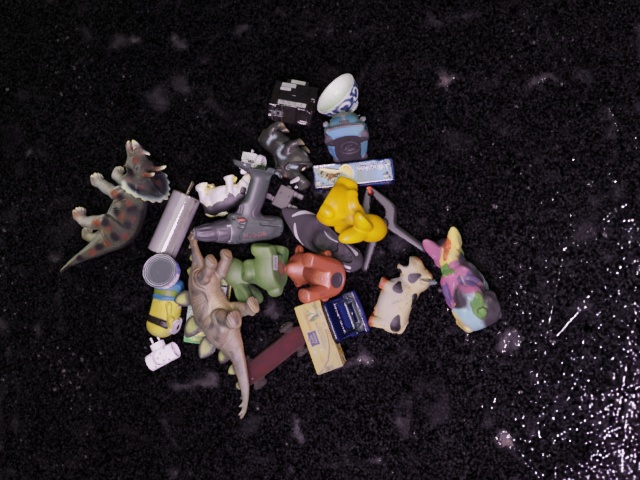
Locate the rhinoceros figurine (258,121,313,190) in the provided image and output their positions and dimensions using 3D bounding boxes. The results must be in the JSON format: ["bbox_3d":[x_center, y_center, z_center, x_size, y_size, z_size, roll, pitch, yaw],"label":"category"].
[{"bbox_3d":[-0.084,-0.215,1.376,0.112,0.073,0.190,-38,81,1],"label":"rhinoceros figurine"}]

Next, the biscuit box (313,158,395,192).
[{"bbox_3d":[0.086,-0.163,1.354,0.203,0.063,0.059,-6,85,7],"label":"biscuit box"}]

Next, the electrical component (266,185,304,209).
[{"bbox_3d":[-0.093,-0.112,1.393,0.094,0.021,0.063,25,88,10],"label":"electrical component"}]

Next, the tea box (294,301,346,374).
[{"bbox_3d":[0.002,0.231,1.310,0.068,0.098,0.169,-22,81,4],"label":"tea box"}]

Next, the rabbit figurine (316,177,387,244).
[{"bbox_3d":[0.086,-0.055,1.275,0.173,0.162,0.122,33,107,-6],"label":"rabbit figurine"}]

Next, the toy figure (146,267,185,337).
[{"bbox_3d":[-0.394,0.159,1.379,0.089,0.082,0.180,2,89,19],"label":"toy figure"}]

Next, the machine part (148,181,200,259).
[{"bbox_3d":[-0.379,-0.041,1.397,0.079,0.079,0.243,22,89,9],"label":"machine part"}]

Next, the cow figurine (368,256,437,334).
[{"bbox_3d":[0.202,0.132,1.300,0.127,0.085,0.194,19,91,7],"label":"cow figurine"}]

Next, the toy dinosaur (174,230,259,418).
[{"bbox_3d":[-0.242,0.191,1.299,0.198,0.105,0.471,-33,73,38],"label":"toy dinosaur"}]

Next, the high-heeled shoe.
[{"bbox_3d":[-0.003,-0.004,1.306,0.249,0.145,0.086,32,95,5],"label":"high-heeled shoe"}]

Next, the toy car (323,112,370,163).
[{"bbox_3d":[0.069,-0.261,1.329,0.109,0.161,0.103,-6,65,9],"label":"toy car"}]

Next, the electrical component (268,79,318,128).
[{"bbox_3d":[-0.066,-0.352,1.367,0.115,0.058,0.134,13,48,0],"label":"electrical component"}]

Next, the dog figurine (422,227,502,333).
[{"bbox_3d":[0.323,0.084,1.248,0.108,0.191,0.219,-27,97,11],"label":"dog figurine"}]

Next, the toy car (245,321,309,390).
[{"bbox_3d":[-0.118,0.289,1.343,0.202,0.053,0.089,-39,92,-1],"label":"toy car"}]

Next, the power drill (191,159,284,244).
[{"bbox_3d":[-0.189,-0.089,1.310,0.232,0.086,0.207,6,94,-31],"label":"power drill"}]

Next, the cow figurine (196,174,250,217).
[{"bbox_3d":[-0.228,-0.118,1.388,0.167,0.068,0.098,-14,89,9],"label":"cow figurine"}]

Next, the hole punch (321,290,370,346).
[{"bbox_3d":[0.068,0.181,1.296,0.092,0.115,0.142,-25,81,10],"label":"hole punch"}]

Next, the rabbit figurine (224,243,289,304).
[{"bbox_3d":[-0.170,0.087,1.355,0.170,0.121,0.159,-4,92,23],"label":"rabbit figurine"}]

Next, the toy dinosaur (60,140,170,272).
[{"bbox_3d":[-0.521,-0.062,1.395,0.192,0.131,0.404,26,97,18],"label":"toy dinosaur"}]

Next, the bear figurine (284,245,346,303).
[{"bbox_3d":[-0.034,0.074,1.276,0.196,0.132,0.120,15,99,49],"label":"bear figurine"}]
